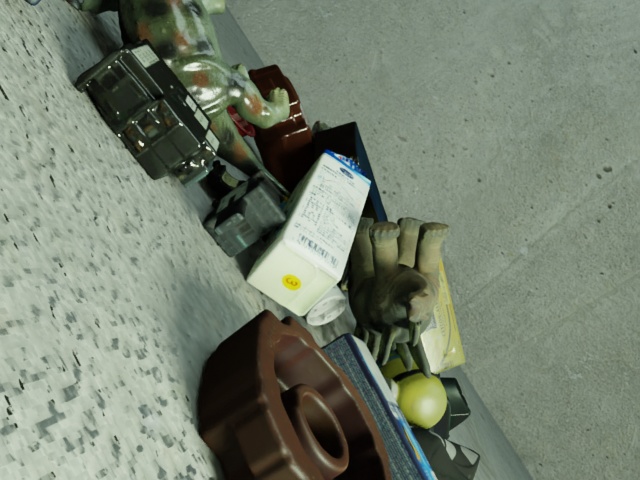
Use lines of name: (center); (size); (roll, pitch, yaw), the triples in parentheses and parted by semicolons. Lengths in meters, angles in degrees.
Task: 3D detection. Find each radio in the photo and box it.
radio: (0.057, -0.067, 0.869); (0.131, 0.073, 0.229); (-91, 163, -47)

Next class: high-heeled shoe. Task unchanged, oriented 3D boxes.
high-heeled shoe: (0.132, 0.280, 0.690); (0.145, 0.086, 0.248); (27, -16, 10)

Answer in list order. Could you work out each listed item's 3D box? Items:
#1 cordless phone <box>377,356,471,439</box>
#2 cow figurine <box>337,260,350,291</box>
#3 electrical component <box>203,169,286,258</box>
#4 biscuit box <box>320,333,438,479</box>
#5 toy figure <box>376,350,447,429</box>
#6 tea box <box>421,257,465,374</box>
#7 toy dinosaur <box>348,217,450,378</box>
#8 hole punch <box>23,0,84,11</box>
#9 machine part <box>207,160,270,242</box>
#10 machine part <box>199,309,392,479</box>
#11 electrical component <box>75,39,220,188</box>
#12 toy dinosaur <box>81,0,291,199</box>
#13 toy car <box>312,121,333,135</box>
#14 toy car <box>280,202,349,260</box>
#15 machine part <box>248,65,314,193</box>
cordless phone: (0.152, 0.234, 0.901); (0.184, 0.089, 0.147); (43, 13, -11)
cow figurine: (0.060, 0.058, 1.001); (0.098, 0.068, 0.167); (65, 14, 20)
electrical component: (-0.075, -0.023, 0.541); (0.047, 0.075, 0.119); (52, 6, -21)
biscuit box: (0.055, 0.192, 0.510); (0.203, 0.063, 0.059); (62, 9, 28)
toy figure: (0.120, 0.197, 0.749); (0.082, 0.089, 0.180); (58, 7, -4)
tea box: (0.158, 0.113, 0.839); (0.098, 0.068, 0.169); (170, -96, -74)
toy dinosaur: (0.081, 0.068, 0.692); (0.471, 0.105, 0.198); (-84, 178, -87)
hole punch: (-0.256, -0.259, 0.426); (0.142, 0.092, 0.116); (50, 39, -53)
machine part: (-0.086, -0.033, 0.645); (0.138, 0.039, 0.084); (51, 2, -19)
machine part: (-0.012, 0.136, 0.372); (0.179, 0.056, 0.179); (53, 10, -14)
electrical component: (-0.152, -0.117, 0.510); (0.134, 0.058, 0.115); (54, 11, -21)
toy dinosaur: (-0.157, -0.210, 0.605); (0.131, 0.192, 0.404); (-10, -77, 59)
toy car: (0.026, -0.122, 0.972); (0.074, 0.056, 0.201); (-114, -178, -46)
toy car: (-0.002, -0.002, 0.777); (0.161, 0.103, 0.109); (46, 15, -43)
machine part: (-0.068, -0.179, 0.923); (0.201, 0.087, 0.201); (76, -9, -46)
